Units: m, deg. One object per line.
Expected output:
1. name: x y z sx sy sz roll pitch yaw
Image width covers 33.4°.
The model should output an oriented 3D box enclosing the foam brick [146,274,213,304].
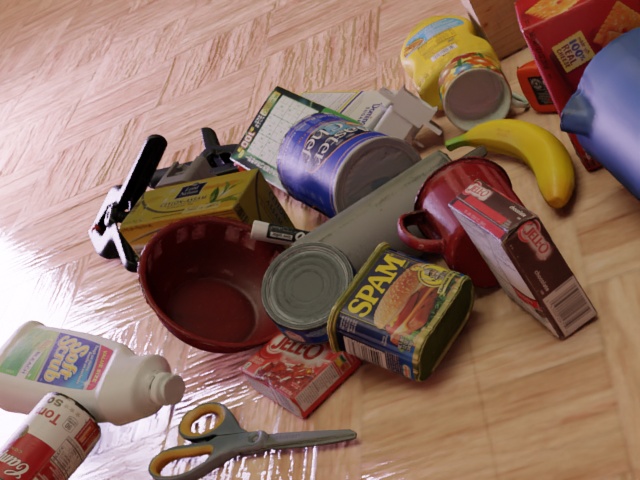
1. foam brick: -0.128 0.052 1.090 0.078 0.053 0.051 -45 9 -26

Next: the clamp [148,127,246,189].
1. clamp: -0.138 -0.104 1.373 0.172 0.039 0.120 9 52 41

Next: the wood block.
1. wood block: 0.272 -0.307 1.245 0.206 0.090 0.091 -28 29 8

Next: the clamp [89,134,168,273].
1. clamp: -0.238 -0.019 1.286 0.210 0.036 0.164 -31 49 57

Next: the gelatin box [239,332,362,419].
1. gelatin box: -0.018 0.109 0.933 0.073 0.030 0.089 -41 31 -20

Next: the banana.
1. banana: 0.196 -0.080 1.020 0.069 0.037 0.198 -44 29 -3

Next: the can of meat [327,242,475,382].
1. can of meat: 0.068 0.060 0.877 0.084 0.057 0.102 20 54 27

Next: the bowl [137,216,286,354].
1. bowl: -0.098 0.054 1.021 0.162 0.055 0.162 11 45 -11

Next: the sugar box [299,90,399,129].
1. sugar box: 0.018 -0.135 1.265 0.177 0.048 0.093 12 52 47

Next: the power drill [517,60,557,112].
1. power drill: 0.303 -0.207 1.095 0.185 0.057 0.187 1 39 50

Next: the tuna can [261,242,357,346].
1. tuna can: -0.007 0.045 0.919 0.086 0.033 0.086 -8 61 15

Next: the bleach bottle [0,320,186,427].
1. bleach bottle: -0.227 0.134 1.064 0.251 0.068 0.102 -1 41 39

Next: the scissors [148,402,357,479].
1. scissors: -0.056 0.160 0.906 0.202 0.016 0.096 -20 31 19

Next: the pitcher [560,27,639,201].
1. pitcher: 0.307 -0.065 0.809 0.149 0.144 0.243 -47 29 16

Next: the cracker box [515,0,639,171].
1. cracker box: 0.301 -0.172 0.930 0.214 0.164 0.072 -21 32 19

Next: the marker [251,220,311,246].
1. marker: -0.007 0.001 1.040 0.121 0.020 0.020 11 36 0

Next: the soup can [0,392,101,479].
1. soup can: -0.257 0.199 0.983 0.069 0.068 0.102 -3 39 41

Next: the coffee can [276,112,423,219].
1. coffee can: 0.030 -0.068 1.090 0.102 0.102 0.140 -38 29 -12

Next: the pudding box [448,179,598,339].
1. pudding box: 0.156 0.014 0.829 0.039 0.113 0.090 -37 29 -3

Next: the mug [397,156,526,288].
1. mug: 0.125 -0.012 0.915 0.117 0.093 0.081 -5 32 -12

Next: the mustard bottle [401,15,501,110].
1. mustard bottle: 0.145 -0.222 1.265 0.096 0.058 0.191 -31 29 9
